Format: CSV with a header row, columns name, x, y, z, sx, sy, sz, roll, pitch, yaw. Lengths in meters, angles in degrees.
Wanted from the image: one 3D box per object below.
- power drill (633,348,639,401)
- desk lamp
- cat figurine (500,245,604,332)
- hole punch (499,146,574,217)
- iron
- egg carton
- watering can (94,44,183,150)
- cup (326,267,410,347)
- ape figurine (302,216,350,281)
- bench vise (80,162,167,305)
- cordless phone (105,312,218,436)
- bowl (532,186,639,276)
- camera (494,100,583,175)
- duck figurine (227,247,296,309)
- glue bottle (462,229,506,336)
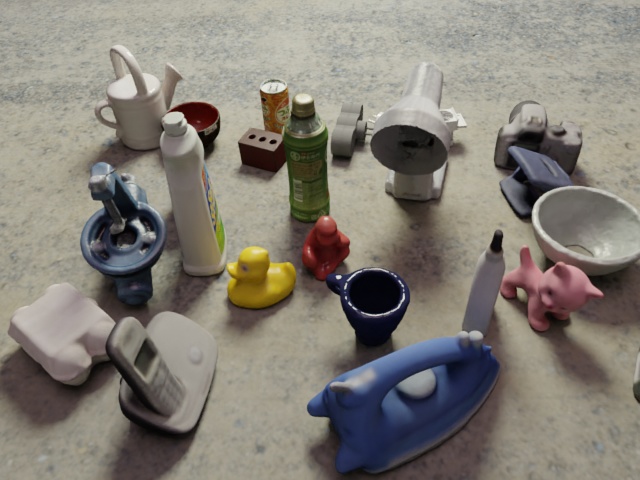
name,x,y,z,sx,sy,sz,roll,pitch,yaw
power drill,0.438,0.112,0.660,0.075,0.209,0.230,18,49,20
desk lamp,0.156,-0.166,0.941,0.117,0.214,0.203,10,47,12
cat figurine,0.314,0.059,0.781,0.067,0.118,0.127,-22,49,-18
hole punch,0.367,-0.106,0.959,0.101,0.091,0.108,-10,46,-7
iron,0.116,0.162,0.672,0.259,0.141,0.118,-21,48,-17
egg carton,-0.344,0.126,0.778,0.150,0.069,0.107,28,53,27
watering can,-0.345,-0.281,1.089,0.100,0.194,0.173,20,50,21
cup,0.060,0.094,0.773,0.117,0.095,0.092,20,50,21
ape figurine,0.008,0.003,0.867,0.078,0.092,0.076,-9,46,-6
bench vise,-0.300,-0.039,0.832,0.122,0.220,0.206,-23,49,-19
cordless phone,-0.190,0.133,0.684,0.094,0.185,0.147,3,46,6
bowl,0.399,-0.002,0.867,0.167,0.075,0.167,-1,46,1
camera,0.398,-0.202,1.044,0.143,0.101,0.137,9,47,11
duck figurine,-0.088,0.045,0.834,0.104,0.086,0.077,-12,46,-9
glue bottle,0.221,0.049,0.756,0.037,0.173,0.078,14,48,16
